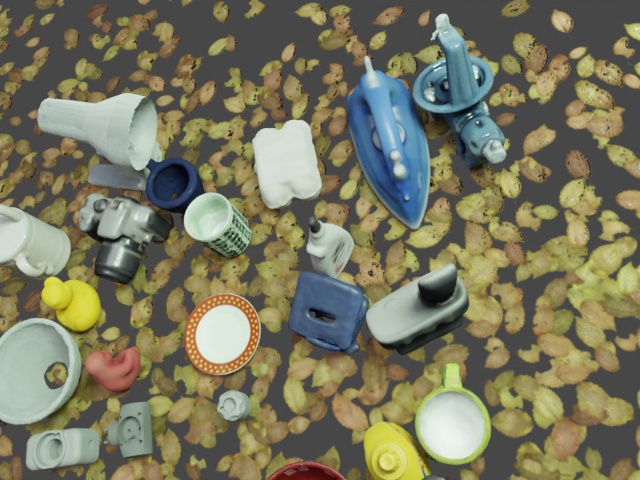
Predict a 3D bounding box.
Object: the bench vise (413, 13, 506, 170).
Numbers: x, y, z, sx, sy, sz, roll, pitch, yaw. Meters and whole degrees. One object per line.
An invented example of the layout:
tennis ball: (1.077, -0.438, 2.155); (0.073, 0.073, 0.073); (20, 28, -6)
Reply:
bench vise: (0.220, -0.219, 0.840); (0.121, 0.220, 0.207); (-43, 66, -3)

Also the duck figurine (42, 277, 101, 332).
duck figurine: (-0.426, 0.104, 0.964); (0.077, 0.086, 0.104); (-40, 66, -2)

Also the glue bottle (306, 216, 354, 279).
glue bottle: (0.008, 0.003, 0.842); (0.037, 0.173, 0.078); (21, 77, 20)

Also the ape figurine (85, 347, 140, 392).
ape figurine: (-0.332, 0.199, 0.903); (0.077, 0.092, 0.076); (0, 71, 15)

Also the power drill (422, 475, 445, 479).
power drill: (0.079, 0.369, 0.675); (0.075, 0.209, 0.230); (36, 83, 23)

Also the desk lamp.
desk lamp: (-0.353, -0.166, 0.971); (0.202, 0.214, 0.118); (6, 73, 16)

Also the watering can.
watering can: (-0.531, -0.007, 0.971); (0.172, 0.194, 0.101); (24, 79, 21)

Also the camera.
camera: (-0.350, -0.003, 0.974); (0.143, 0.101, 0.137); (11, 74, 18)

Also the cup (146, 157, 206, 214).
cup: (-0.244, -0.088, 0.981); (0.117, 0.095, 0.092); (39, 84, 23)

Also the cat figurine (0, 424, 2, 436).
cat figurine: (-0.572, 0.286, 0.920); (0.067, 0.118, 0.128); (-3, 70, 13)

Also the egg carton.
egg carton: (-0.056, -0.127, 0.960); (0.107, 0.069, 0.150); (-16, 68, 9)

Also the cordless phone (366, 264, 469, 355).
cordless phone: (0.127, 0.083, 0.776); (0.147, 0.185, 0.094); (-32, 66, 2)

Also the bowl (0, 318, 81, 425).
bowl: (-0.455, 0.217, 0.938); (0.167, 0.075, 0.167); (-5, 70, 13)

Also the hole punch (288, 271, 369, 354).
hole punch: (0.012, 0.109, 0.848); (0.108, 0.091, 0.101); (16, 76, 19)

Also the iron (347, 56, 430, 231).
iron: (0.110, -0.153, 0.888); (0.118, 0.142, 0.258); (-17, 68, 8)
